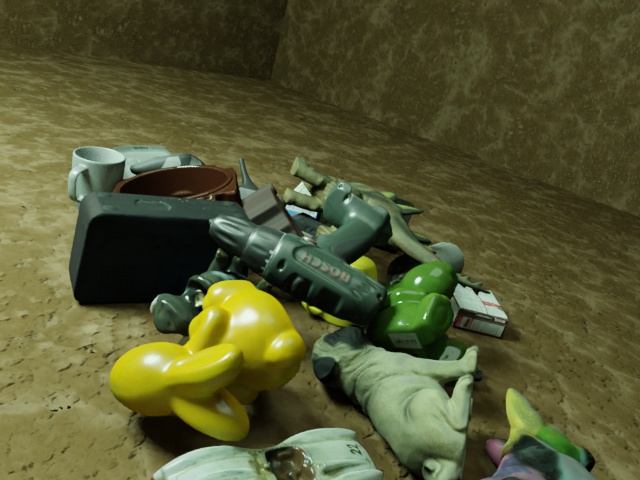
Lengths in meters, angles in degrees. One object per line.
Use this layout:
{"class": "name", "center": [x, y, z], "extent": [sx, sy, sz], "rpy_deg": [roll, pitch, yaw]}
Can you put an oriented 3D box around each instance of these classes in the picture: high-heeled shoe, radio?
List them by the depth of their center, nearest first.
{"class": "radio", "center": [-0.207, 0.011, 0.723], "extent": [0.229, 0.131, 0.073], "rpy_deg": [1, 27, -33]}
{"class": "high-heeled shoe", "center": [-0.219, -0.082, 1.001], "extent": [0.249, 0.145, 0.086], "rpy_deg": [-7, -5, -29]}

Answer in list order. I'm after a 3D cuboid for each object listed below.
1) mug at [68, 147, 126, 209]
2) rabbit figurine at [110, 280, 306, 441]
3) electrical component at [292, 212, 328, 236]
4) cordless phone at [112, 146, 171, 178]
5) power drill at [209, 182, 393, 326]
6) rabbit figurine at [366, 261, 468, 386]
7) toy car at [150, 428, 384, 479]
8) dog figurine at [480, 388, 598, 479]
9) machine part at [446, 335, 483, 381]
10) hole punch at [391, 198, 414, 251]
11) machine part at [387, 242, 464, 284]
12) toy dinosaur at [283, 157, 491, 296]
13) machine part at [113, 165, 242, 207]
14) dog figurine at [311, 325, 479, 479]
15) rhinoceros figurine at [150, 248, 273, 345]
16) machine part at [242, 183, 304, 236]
{"class": "mug", "center": [-0.377, -0.090, 0.897], "extent": [0.081, 0.107, 0.109], "rpy_deg": [15, 25, 4]}
{"class": "rabbit figurine", "center": [-0.108, 0.126, 0.517], "extent": [0.173, 0.121, 0.163], "rpy_deg": [-11, 18, -26]}
{"class": "electrical component", "center": [-0.039, -0.009, 0.981], "extent": [0.119, 0.074, 0.048], "rpy_deg": [21, 22, 23]}
{"class": "cordless phone", "center": [-0.308, -0.095, 1.014], "extent": [0.184, 0.088, 0.146], "rpy_deg": [43, 30, 22]}
{"class": "power drill", "center": [-0.001, -0.002, 0.703], "extent": [0.232, 0.086, 0.207], "rpy_deg": [33, 33, 8]}
{"class": "rabbit figurine", "center": [0.130, 0.102, 0.723], "extent": [0.159, 0.121, 0.170], "rpy_deg": [-18, 25, 39]}
{"class": "toy car", "center": [-0.041, 0.205, 0.451], "extent": [0.201, 0.056, 0.074], "rpy_deg": [3, 24, -31]}
{"class": "dog figurine", "center": [0.182, 0.227, 0.494], "extent": [0.192, 0.108, 0.219], "rpy_deg": [10, 17, -6]}
{"class": "machine part", "center": [0.172, 0.153, 0.767], "extent": [0.084, 0.039, 0.139], "rpy_deg": [1, 26, -14]}
{"class": "hole punch", "center": [0.133, -0.028, 1.157], "extent": [0.142, 0.092, 0.116], "rpy_deg": [22, 52, 11]}
{"class": "machine part", "center": [0.196, 0.052, 0.983], "extent": [0.079, 0.079, 0.243], "rpy_deg": [28, 24, 30]}
{"class": "toy dinosaur", "center": [0.081, -0.040, 0.910], "extent": [0.198, 0.105, 0.472], "rpy_deg": [4, 29, -34]}
{"class": "machine part", "center": [-0.228, -0.055, 0.867], "extent": [0.201, 0.087, 0.201], "rpy_deg": [-8, 25, -6]}
{"class": "dog figurine", "center": [0.065, 0.174, 0.580], "extent": [0.191, 0.121, 0.172], "rpy_deg": [6, 15, 17]}
{"class": "rhinoceros figurine", "center": [-0.134, 0.071, 0.664], "extent": [0.073, 0.112, 0.190], "rpy_deg": [49, 14, 8]}
{"class": "machine part", "center": [-0.054, -0.003, 0.841], "extent": [0.179, 0.056, 0.179], "rpy_deg": [58, 2, -3]}
